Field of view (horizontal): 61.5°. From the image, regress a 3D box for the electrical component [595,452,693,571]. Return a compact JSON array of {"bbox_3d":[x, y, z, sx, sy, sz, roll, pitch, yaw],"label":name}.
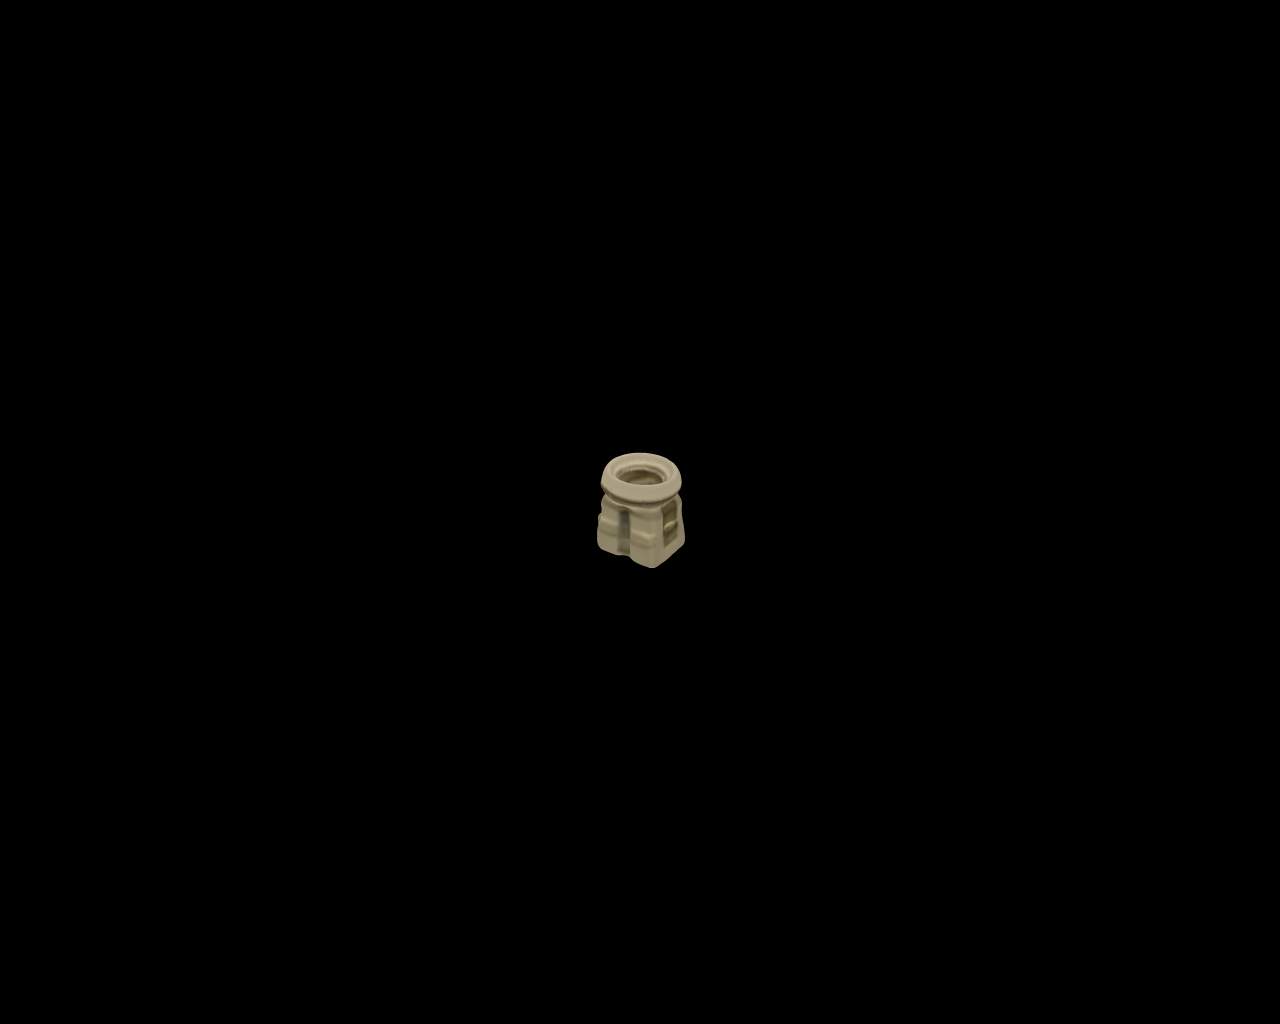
[{"bbox_3d":[0.001,-0.003,0.650,0.066,0.055,0.048,20,36,29],"label":"electrical component"}]
